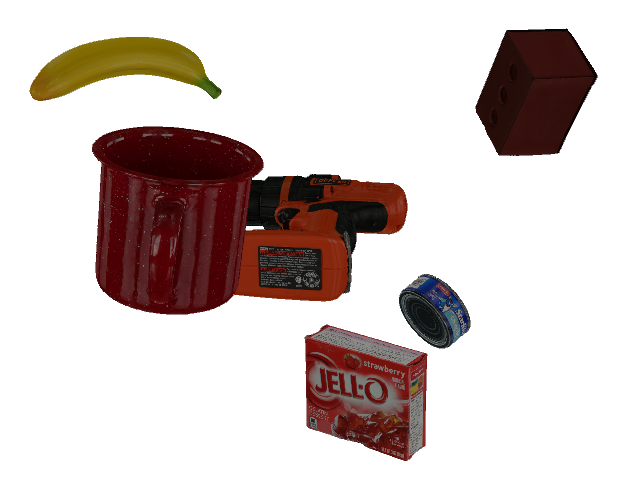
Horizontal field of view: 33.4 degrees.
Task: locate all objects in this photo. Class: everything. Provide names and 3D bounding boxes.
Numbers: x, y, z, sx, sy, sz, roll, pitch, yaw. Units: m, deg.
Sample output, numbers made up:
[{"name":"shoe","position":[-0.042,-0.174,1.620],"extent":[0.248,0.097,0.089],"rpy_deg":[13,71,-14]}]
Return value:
[{"name":"banana","position":[-0.194,-0.170,1.048],"extent":[0.197,0.070,0.037],"rpy_deg":[-7,-39,-30]},{"name":"mug","position":[-0.081,-0.006,0.585],"extent":[0.093,0.081,0.117],"rpy_deg":[5,22,-8]},{"name":"foam brick","position":[0.152,-0.105,0.761],"extent":[0.051,0.053,0.078],"rpy_deg":[-6,-38,-18]},{"name":"power drill","position":[-0.027,-0.011,0.909],"extent":[0.184,0.057,0.187],"rpy_deg":[1,21,13]},{"name":"tuna can","position":[0.132,0.083,1.244],"extent":[0.033,0.086,0.086],"rpy_deg":[-37,17,-24]},{"name":"gelatin box","position":[0.031,0.106,0.752],"extent":[0.089,0.073,0.030],"rpy_deg":[13,23,33]}]
